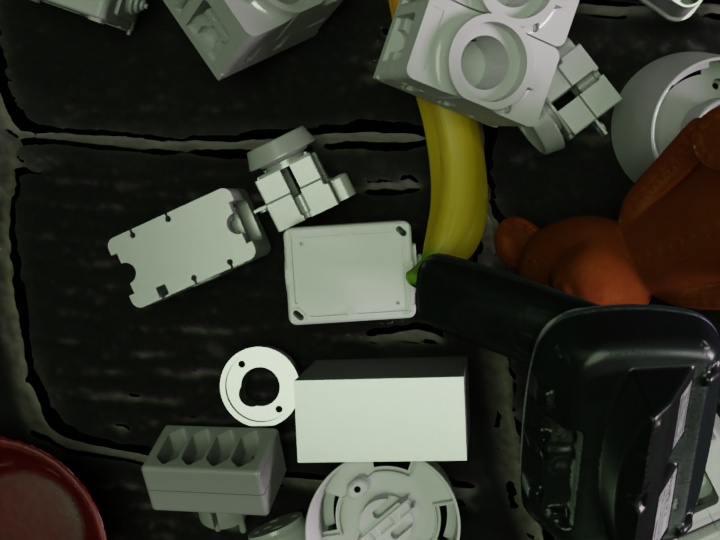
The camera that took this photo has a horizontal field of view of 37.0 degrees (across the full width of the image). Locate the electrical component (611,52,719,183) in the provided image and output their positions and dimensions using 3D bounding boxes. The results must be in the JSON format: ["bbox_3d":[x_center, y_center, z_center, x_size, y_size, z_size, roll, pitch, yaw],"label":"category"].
[{"bbox_3d":[0.217,-0.089,0.679,0.099,0.064,0.099,-1,99,-5],"label":"electrical component"}]

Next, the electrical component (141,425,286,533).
[{"bbox_3d":[-0.095,0.150,0.733,0.083,0.047,0.075,0,120,14],"label":"electrical component"}]

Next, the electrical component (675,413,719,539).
[{"bbox_3d":[0.203,0.122,0.671,0.062,0.089,0.150,-27,90,9],"label":"electrical component"}]

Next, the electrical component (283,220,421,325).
[{"bbox_3d":[0.000,0.000,0.707,0.096,0.061,0.061,-4,93,0],"label":"electrical component"}]

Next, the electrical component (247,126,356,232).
[{"bbox_3d":[-0.044,-0.062,0.713,0.066,0.048,0.055,-25,98,9],"label":"electrical component"}]

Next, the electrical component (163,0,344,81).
[{"bbox_3d":[-0.087,-0.210,0.677,0.089,0.062,0.150,-34,89,-36],"label":"electrical component"}]

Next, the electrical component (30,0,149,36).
[{"bbox_3d":[-0.182,-0.199,0.712,0.096,0.062,0.061,20,97,6],"label":"electrical component"}]

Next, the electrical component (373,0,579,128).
[{"bbox_3d":[0.081,-0.169,0.639,0.089,0.062,0.150,18,91,-22],"label":"electrical component"}]

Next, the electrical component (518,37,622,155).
[{"bbox_3d":[0.129,-0.106,0.687,0.055,0.048,0.066,-37,89,1],"label":"electrical component"}]

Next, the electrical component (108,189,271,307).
[{"bbox_3d":[-0.112,-0.016,0.719,0.089,0.056,0.050,-23,91,9],"label":"electrical component"}]

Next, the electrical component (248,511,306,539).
[{"bbox_3d":[-0.048,0.199,0.733,0.045,0.045,0.055,-22,91,9],"label":"electrical component"}]

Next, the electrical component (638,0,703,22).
[{"bbox_3d":[0.203,-0.220,0.662,0.078,0.057,0.113,36,98,4],"label":"electrical component"}]

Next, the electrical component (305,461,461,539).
[{"bbox_3d":[0.017,0.165,0.712,0.099,0.064,0.099,1,95,7],"label":"electrical component"}]
